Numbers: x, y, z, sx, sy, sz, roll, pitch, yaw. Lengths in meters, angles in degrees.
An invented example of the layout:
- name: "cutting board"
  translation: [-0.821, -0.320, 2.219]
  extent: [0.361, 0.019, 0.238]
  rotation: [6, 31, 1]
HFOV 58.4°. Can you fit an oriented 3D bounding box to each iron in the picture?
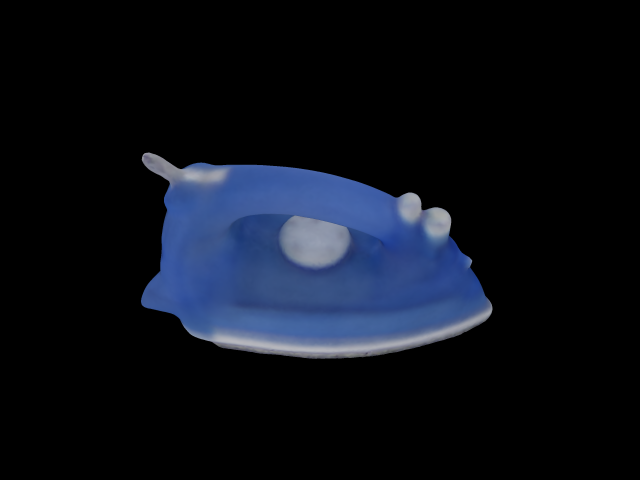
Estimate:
- name: "iron"
  translation: [0.004, 0.001, 0.400]
  extent: [0.258, 0.141, 0.118]
  rotation: [5, 53, 4]
